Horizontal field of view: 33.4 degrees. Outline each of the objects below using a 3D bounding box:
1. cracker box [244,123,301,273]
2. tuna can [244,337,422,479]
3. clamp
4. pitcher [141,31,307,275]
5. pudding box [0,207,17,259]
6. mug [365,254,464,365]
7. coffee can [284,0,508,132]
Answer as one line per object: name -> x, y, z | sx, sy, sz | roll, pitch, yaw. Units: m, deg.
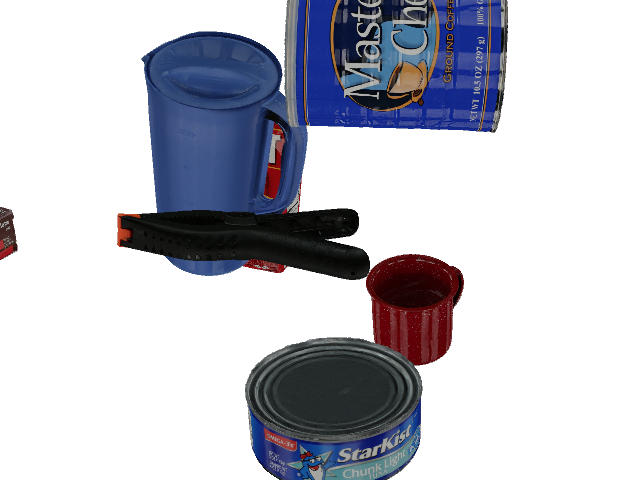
cracker box -> -0.112, -0.074, 1.424 | 0.164, 0.214, 0.072 | 12, 26, 13
tuna can -> 0.007, 0.084, 0.522 | 0.086, 0.034, 0.086 | -2, 26, 1
clamp -> -0.059, -0.001, 0.864 | 0.210, 0.036, 0.164 | 1, 13, -8
pitcher -> -0.104, -0.077, 1.098 | 0.144, 0.243, 0.149 | -7, 44, -14
pudding box -> -0.290, -0.001, 0.764 | 0.114, 0.039, 0.089 | 13, 30, 27
mug -> 0.103, 0.068, 1.100 | 0.117, 0.081, 0.093 | -30, 43, -31
coffee can -> 0.050, -0.126, 0.720 | 0.140, 0.103, 0.103 | 2, 0, 3
